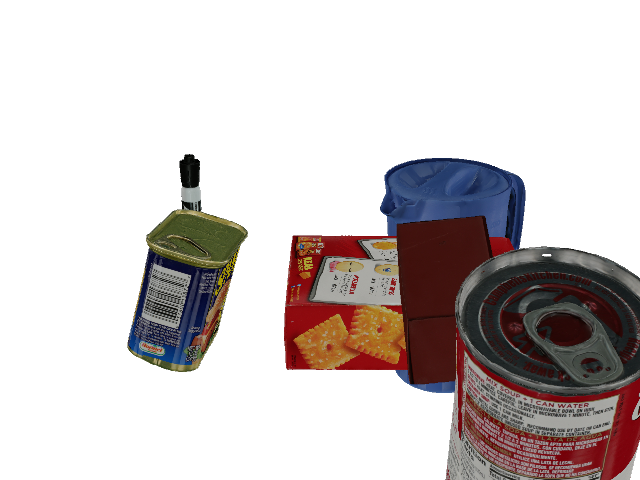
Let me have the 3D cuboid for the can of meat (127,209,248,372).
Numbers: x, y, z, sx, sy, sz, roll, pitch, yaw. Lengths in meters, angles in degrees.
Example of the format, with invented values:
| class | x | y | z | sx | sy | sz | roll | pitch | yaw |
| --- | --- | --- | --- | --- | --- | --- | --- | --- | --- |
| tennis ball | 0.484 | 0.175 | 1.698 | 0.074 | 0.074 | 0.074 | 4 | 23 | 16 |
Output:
| class | x | y | z | sx | sy | sz | roll | pitch | yaw |
| --- | --- | --- | --- | --- | --- | --- | --- | --- | --- |
| can of meat | -0.094 | 0.034 | 0.746 | 0.057 | 0.084 | 0.102 | 17 | 16 | 2 |

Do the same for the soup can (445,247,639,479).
| class | x | y | z | sx | sy | sz | roll | pitch | yaw |
| --- | --- | --- | --- | --- | --- | --- | --- | --- | --- |
| soup can | 0.079 | 0.063 | 0.378 | 0.068 | 0.102 | 0.068 | -1 | 39 | 1 |

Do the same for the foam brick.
| class | x | y | z | sx | sy | sz | roll | pitch | yaw |
| --- | --- | --- | --- | --- | --- | --- | --- | --- | --- |
| foam brick | 0.070 | 0.032 | 0.584 | 0.051 | 0.053 | 0.078 | -4 | 43 | 3 |

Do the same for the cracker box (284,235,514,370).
| class | x | y | z | sx | sy | sz | roll | pitch | yaw |
| --- | --- | --- | --- | --- | --- | --- | --- | --- | --- |
| cracker box | 0.076 | 0.055 | 0.970 | 0.213 | 0.072 | 0.164 | 1 | 21 | 0 |

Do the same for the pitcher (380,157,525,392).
| class | x | y | z | sx | sy | sz | roll | pitch | yaw |
| --- | --- | --- | --- | --- | --- | --- | --- | --- | --- |
| pitcher | 0.144 | 0.037 | 1.169 | 0.149 | 0.243 | 0.145 | 3 | 24 | 10 |

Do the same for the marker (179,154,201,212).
| class | x | y | z | sx | sy | sz | roll | pitch | yaw |
| --- | --- | --- | --- | --- | --- | --- | --- | --- | --- |
| marker | -0.118 | -0.020 | 0.978 | 0.020 | 0.121 | 0.020 | 0 | 22 | 0 |
